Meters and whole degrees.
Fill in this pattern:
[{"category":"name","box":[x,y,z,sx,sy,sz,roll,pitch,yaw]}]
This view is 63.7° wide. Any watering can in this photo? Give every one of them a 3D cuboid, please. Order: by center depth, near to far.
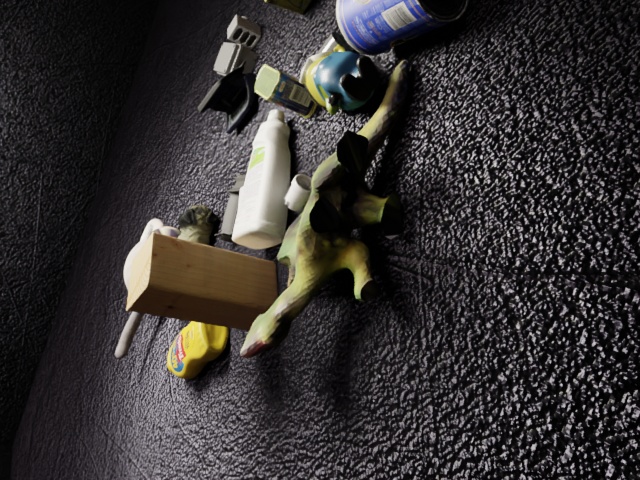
[{"category":"watering can","box":[-0.415,0.103,1.240,0.103,0.354,0.222,18,-27,-32]}]

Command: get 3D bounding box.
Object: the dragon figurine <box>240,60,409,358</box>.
[{"category":"dragon figurine","box":[0.002,-0.035,0.686,0.121,0.418,0.240,32,-26,-20]}]
